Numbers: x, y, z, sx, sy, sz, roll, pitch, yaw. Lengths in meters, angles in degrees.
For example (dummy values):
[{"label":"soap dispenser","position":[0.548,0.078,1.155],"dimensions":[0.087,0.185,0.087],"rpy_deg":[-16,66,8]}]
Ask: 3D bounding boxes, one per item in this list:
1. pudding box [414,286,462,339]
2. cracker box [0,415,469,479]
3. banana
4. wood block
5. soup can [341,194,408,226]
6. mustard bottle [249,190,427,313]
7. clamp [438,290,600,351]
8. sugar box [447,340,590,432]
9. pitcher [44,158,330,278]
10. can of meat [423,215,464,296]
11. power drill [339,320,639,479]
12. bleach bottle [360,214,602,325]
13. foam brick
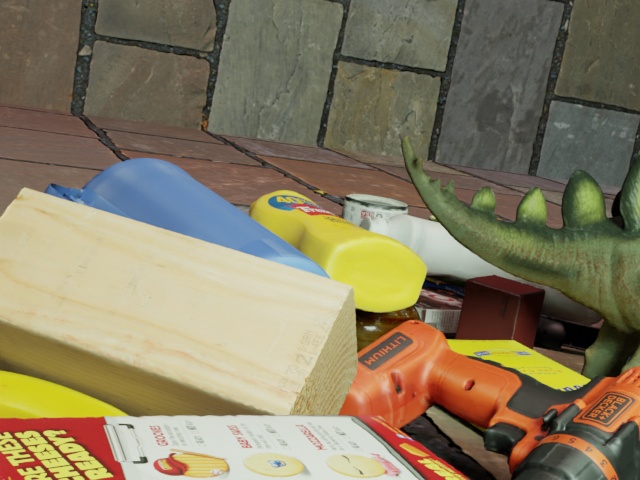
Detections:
[{"label":"pudding box","position":[0.086,0.066,0.990],"dimensions":[0.089,0.039,0.114],"rpy_deg":[2,12,-39]},{"label":"cracker box","position":[-0.032,0.128,0.422],"dimensions":[0.213,0.072,0.164],"rpy_deg":[3,10,-27]},{"label":"banana","position":[-0.149,0.103,0.567],"dimensions":[0.198,0.037,0.069],"rpy_deg":[11,23,16]},{"label":"wood block","position":[-0.091,0.054,0.600],"dimensions":[0.206,0.091,0.090],"rpy_deg":[16,54,17]},{"label":"soup can","position":[0.050,0.008,1.106],"dimensions":[0.068,0.102,0.068],"rpy_deg":[9,10,-2]},{"label":"mustard bottle","position":[-0.005,0.001,0.858],"dimensions":[0.096,0.058,0.192],"rpy_deg":[11,10,-35]},{"label":"clamp","position":[0.190,0.080,1.021],"dimensions":[0.120,0.039,0.172],"rpy_deg":[20,-2,-43]},{"label":"sugar box","position":[0.153,0.116,0.746],"dimensions":[0.093,0.048,0.176],"rpy_deg":[3,10,-31]},{"label":"pitcher","position":[-0.098,0.025,0.787],"dimensions":[0.149,0.145,0.243],"rpy_deg":[-22,27,-26]},{"label":"can of meat","position":[0.158,0.025,1.167],"dimensions":[0.057,0.084,0.102],"rpy_deg":[3,12,-37]},{"label":"power drill","position":[0.091,0.112,0.613],"dimensions":[0.188,0.057,0.184],"rpy_deg":[14,28,40]},{"label":"bleach bottle","position":[0.158,0.023,1.055],"dimensions":[0.250,0.068,0.103],"rpy_deg":[17,-11,-20]},{"label":"foam brick","position":[0.148,0.074,0.892],"dimensions":[0.053,0.078,0.051],"rpy_deg":[18,11,32]}]
